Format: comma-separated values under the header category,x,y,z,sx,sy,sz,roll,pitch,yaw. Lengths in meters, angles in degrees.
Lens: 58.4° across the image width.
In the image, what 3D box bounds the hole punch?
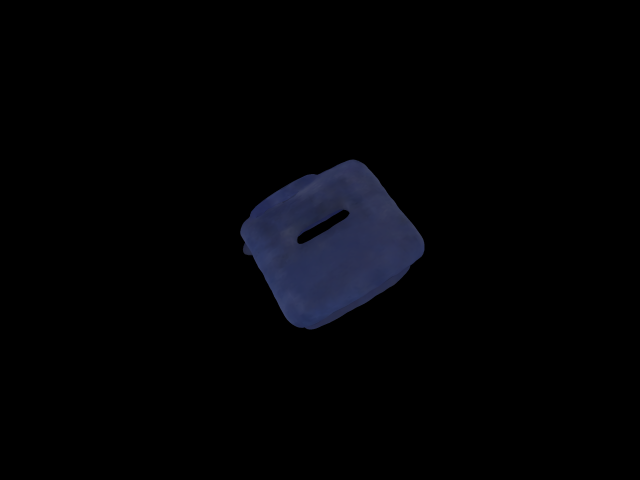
category,x,y,z,sx,sy,sz,roll,pitch,yaw
hole punch,0.004,0.001,0.400,0.108,0.091,0.101,-31,82,-4
